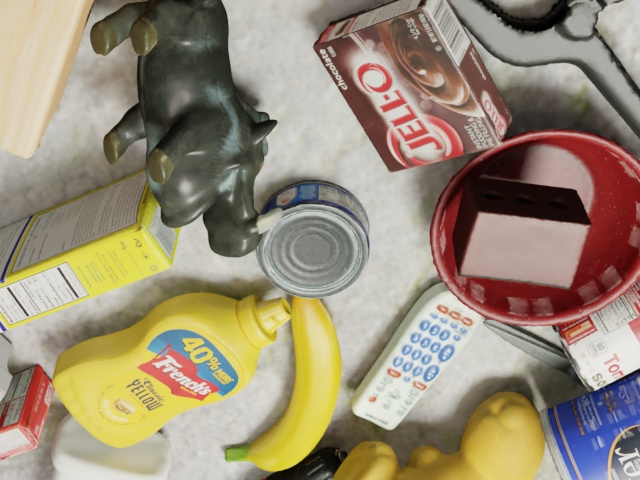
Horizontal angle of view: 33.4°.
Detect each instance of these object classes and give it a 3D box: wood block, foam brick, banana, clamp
[{"bbox_3d":[-0.182,-0.168,0.660,0.090,0.091,0.206,21,120,-12],"label":"wood block"},{"bbox_3d":[0.132,-0.006,0.712,0.078,0.053,0.051,6,121,-4],"label":"foam brick"},{"bbox_3d":[-0.019,0.127,0.871,0.069,0.037,0.198,17,120,-11],"label":"banana"},{"bbox_3d":[0.177,-0.158,0.692,0.210,0.036,0.165,19,120,-8],"label":"clamp"}]

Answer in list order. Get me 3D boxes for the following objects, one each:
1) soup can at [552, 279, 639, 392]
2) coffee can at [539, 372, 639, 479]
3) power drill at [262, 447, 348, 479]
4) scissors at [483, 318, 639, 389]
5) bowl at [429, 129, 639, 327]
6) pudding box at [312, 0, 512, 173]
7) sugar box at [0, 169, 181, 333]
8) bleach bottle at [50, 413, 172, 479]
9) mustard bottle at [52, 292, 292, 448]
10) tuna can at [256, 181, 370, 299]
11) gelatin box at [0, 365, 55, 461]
[{"bbox_3d":[0.233,0.062,0.804,0.102,0.068,0.068,-31,117,12],"label":"soup can"},{"bbox_3d":[0.255,0.154,0.825,0.140,0.103,0.102,-25,118,14],"label":"coffee can"},{"bbox_3d":[0.003,0.278,0.955,0.185,0.057,0.187,-38,112,24],"label":"power drill"},{"bbox_3d":[0.231,0.100,0.863,0.096,0.016,0.201,-39,114,20],"label":"scissors"},{"bbox_3d":[0.158,-0.018,0.768,0.162,0.055,0.162,1,122,1],"label":"bowl"},{"bbox_3d":[0.062,-0.104,0.709,0.090,0.039,0.113,-13,121,37],"label":"pudding box"},{"bbox_3d":[-0.187,0.011,0.770,0.176,0.093,0.048,-23,119,15],"label":"sugar box"},{"bbox_3d":[-0.207,0.267,0.948,0.102,0.068,0.251,17,123,-8],"label":"bleach bottle"},{"bbox_3d":[-0.107,0.092,0.839,0.192,0.058,0.096,-27,120,16],"label":"mustard bottle"},{"bbox_3d":[-0.005,0.001,0.795,0.086,0.033,0.086,1,122,1],"label":"tuna can"},{"bbox_3d":[-0.264,0.148,0.867,0.089,0.073,0.030,-21,120,12],"label":"gelatin box"}]
